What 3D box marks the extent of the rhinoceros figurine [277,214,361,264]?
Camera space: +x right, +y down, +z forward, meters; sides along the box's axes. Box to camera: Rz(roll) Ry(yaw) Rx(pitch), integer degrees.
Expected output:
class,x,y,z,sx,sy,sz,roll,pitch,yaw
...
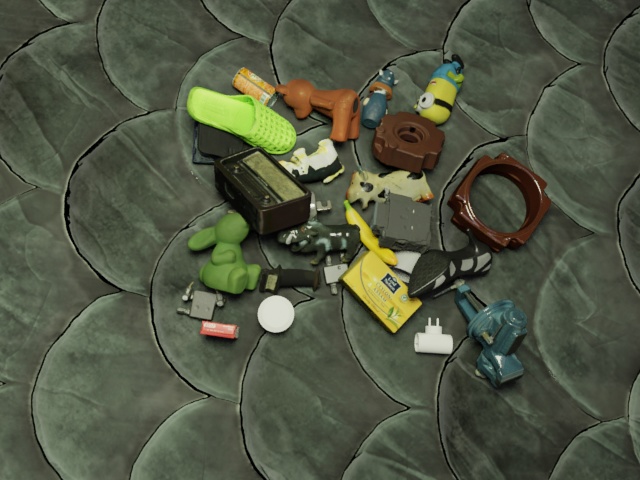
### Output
class,x,y,z,sx,sy,sz,roll,pitch,yaw
rhinoceros figurine,-0.002,-0.004,1.214,0.190,0.112,0.073,2,53,-8

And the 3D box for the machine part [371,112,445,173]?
class,x,y,z,sx,sy,sz,roll,pitch,yaw
machine part,0.211,-0.236,1.276,0.179,0.056,0.179,5,48,-6

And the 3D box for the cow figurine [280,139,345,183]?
class,x,y,z,sx,sy,sz,roll,pitch,yaw
cow figurine,-0.031,-0.168,1.281,0.167,0.068,0.098,-24,87,-7

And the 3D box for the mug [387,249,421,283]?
class,x,y,z,sx,sy,sz,roll,pitch,yaw
mug,0.201,0.034,1.250,0.110,0.080,0.107,18,69,30

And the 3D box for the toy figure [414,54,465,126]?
class,x,y,z,sx,sy,sz,roll,pitch,yaw
toy figure,0.306,-0.370,1.335,0.089,0.082,0.180,30,75,5

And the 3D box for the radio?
class,x,y,z,sx,sy,sz,roll,pitch,yaw
radio,-0.132,-0.113,1.182,0.131,0.073,0.230,-22,46,-28

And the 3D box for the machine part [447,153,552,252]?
class,x,y,z,sx,sy,sz,roll,pitch,yaw
machine part,0.426,-0.090,1.279,0.201,0.087,0.201,36,79,6

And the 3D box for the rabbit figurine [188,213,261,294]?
class,x,y,z,sx,sy,sz,roll,pitch,yaw
rabbit figurine,-0.205,0.019,1.202,0.159,0.121,0.170,13,97,25

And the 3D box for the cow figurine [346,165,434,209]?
class,x,y,z,sx,sy,sz,roll,pitch,yaw
cow figurine,0.156,-0.126,1.272,0.195,0.085,0.127,-16,86,-4

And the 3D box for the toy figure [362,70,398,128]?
class,x,y,z,sx,sy,sz,roll,pitch,yaw
toy figure,0.145,-0.353,1.332,0.058,0.064,0.154,7,69,37

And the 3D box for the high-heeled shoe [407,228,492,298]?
class,x,y,z,sx,sy,sz,roll,pitch,yaw
high-heeled shoe,0.295,0.081,1.213,0.249,0.086,0.145,-40,125,-17

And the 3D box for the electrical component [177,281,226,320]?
class,x,y,z,sx,sy,sz,roll,pitch,yaw
electrical component,-0.265,0.139,1.209,0.102,0.045,0.078,16,79,0

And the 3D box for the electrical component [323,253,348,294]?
class,x,y,z,sx,sy,sz,roll,pitch,yaw
electrical component,0.041,0.078,1.253,0.063,0.021,0.094,-9,78,-6

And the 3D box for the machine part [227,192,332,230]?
class,x,y,z,sx,sy,sz,roll,pitch,yaw
machine part,-0.093,-0.067,1.248,0.243,0.079,0.079,-5,78,-5

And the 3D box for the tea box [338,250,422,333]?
class,x,y,z,sx,sy,sz,roll,pitch,yaw
tea box,0.134,0.116,1.216,0.169,0.068,0.098,45,80,-2

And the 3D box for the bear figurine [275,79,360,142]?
class,x,y,z,sx,sy,sz,roll,pitch,yaw
bear figurine,-0.007,-0.314,1.292,0.196,0.120,0.131,11,109,18

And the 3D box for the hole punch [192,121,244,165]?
class,x,y,z,sx,sy,sz,roll,pitch,yaw
hole punch,-0.246,-0.237,1.281,0.116,0.092,0.142,8,73,-28

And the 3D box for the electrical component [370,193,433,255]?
class,x,y,z,sx,sy,sz,roll,pitch,yaw
electrical component,0.179,-0.037,1.188,0.134,0.058,0.115,11,62,-8

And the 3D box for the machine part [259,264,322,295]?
class,x,y,z,sx,sy,sz,roll,pitch,yaw
machine part,-0.068,0.090,1.224,0.139,0.084,0.039,-1,42,-12

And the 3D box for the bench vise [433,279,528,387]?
class,x,y,z,sx,sy,sz,roll,pitch,yaw
bench vise,0.365,0.192,1.190,0.129,0.223,0.241,-21,50,-12
